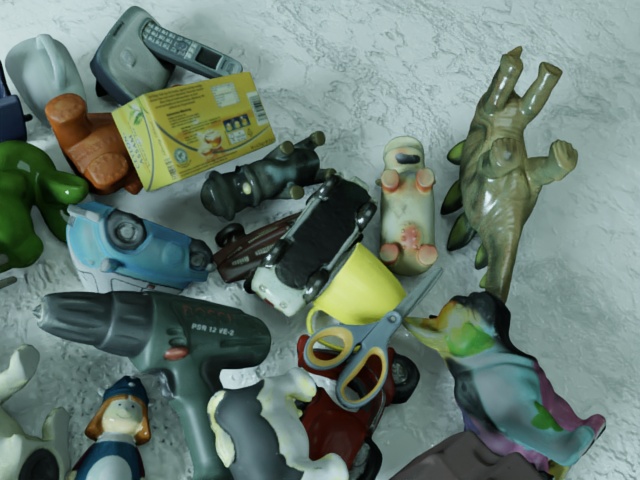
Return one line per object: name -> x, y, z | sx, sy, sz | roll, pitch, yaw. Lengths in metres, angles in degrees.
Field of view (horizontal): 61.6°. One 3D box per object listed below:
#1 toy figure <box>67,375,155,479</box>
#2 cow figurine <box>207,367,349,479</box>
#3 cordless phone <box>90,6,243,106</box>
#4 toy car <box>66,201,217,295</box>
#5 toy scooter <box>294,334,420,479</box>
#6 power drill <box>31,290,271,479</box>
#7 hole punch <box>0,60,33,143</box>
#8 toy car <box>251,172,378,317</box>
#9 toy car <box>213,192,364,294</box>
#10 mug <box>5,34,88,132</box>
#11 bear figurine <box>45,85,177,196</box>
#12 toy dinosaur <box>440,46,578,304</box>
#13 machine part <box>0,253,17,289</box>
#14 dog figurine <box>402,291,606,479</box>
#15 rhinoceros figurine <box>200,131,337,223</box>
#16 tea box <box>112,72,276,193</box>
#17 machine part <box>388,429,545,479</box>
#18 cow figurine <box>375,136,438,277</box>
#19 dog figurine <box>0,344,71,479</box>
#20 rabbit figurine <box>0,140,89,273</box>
toy figure -> -0.188, 0.195, 0.495 | 0.064, 0.058, 0.154 | 37, 41, -39
cow figurine -> -0.032, 0.198, 0.446 | 0.098, 0.068, 0.167 | 1, 58, -46
cordless phone -> -0.212, -0.237, 0.763 | 0.184, 0.088, 0.146 | 19, 54, -8
toy car -> -0.200, 0.025, 0.576 | 0.161, 0.109, 0.103 | 27, 83, -38
toy scooter -> 0.015, 0.169, 0.557 | 0.135, 0.075, 0.184 | 31, 51, 7
power drill -> -0.135, 0.146, 0.491 | 0.232, 0.086, 0.207 | 8, 53, -47
hole punch -> -0.403, -0.138, 0.619 | 0.142, 0.115, 0.092 | -25, 60, -30
toy car -> -0.001, -0.002, 0.625 | 0.073, 0.056, 0.202 | 37, 59, 1
toy car -> -0.037, -0.004, 0.673 | 0.202, 0.053, 0.089 | -22, 68, -28
mug -> -0.341, -0.201, 0.692 | 0.081, 0.109, 0.107 | -22, 77, -42
bear figurine -> -0.213, -0.135, 0.665 | 0.196, 0.132, 0.120 | -32, 89, -23
toy dinosaur -> 0.233, -0.072, 0.700 | 0.105, 0.198, 0.471 | 16, 62, -3
machine part -> -0.366, 0.069, 0.436 | 0.079, 0.079, 0.243 | 39, 34, 12
dog figurine -> 0.171, 0.166, 0.572 | 0.108, 0.191, 0.219 | 6, 28, -49
rhinoceros figurine -> -0.065, -0.082, 0.683 | 0.190, 0.112, 0.073 | -30, 108, -43
tea box -> -0.140, -0.130, 0.628 | 0.169, 0.068, 0.098 | -32, 105, -48
machine part -> 0.138, 0.272, 0.442 | 0.087, 0.201, 0.201 | -27, 67, -31
cow figurine -> 0.116, -0.047, 0.710 | 0.086, 0.127, 0.195 | -1, 73, 7
dog figurine -> -0.331, 0.185, 0.455 | 0.191, 0.121, 0.172 | -14, 89, 11
rabbit figurine -> -0.336, -0.054, 0.587 | 0.159, 0.121, 0.170 | 14, 40, -10
